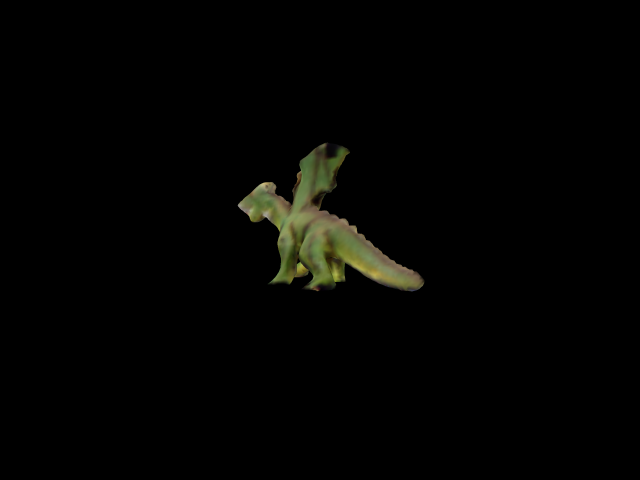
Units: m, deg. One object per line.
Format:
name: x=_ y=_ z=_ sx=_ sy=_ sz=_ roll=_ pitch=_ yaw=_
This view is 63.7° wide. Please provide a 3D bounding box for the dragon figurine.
dragon figurine: x=0.003 y=-0.043 z=0.850 sx=0.409 sy=0.243 sz=0.122 roll=-2 pitch=-4 yaw=44
